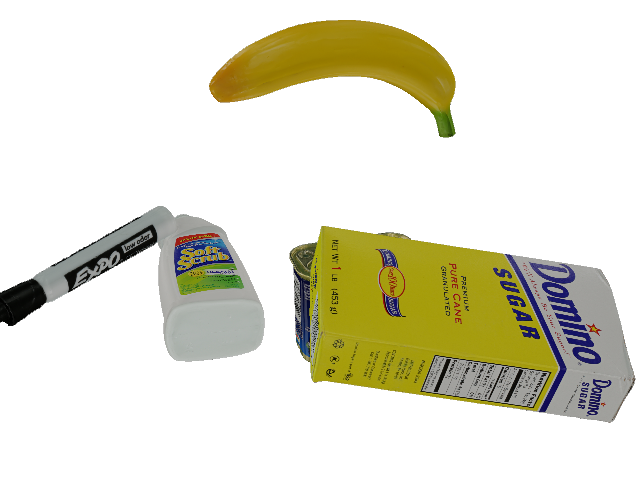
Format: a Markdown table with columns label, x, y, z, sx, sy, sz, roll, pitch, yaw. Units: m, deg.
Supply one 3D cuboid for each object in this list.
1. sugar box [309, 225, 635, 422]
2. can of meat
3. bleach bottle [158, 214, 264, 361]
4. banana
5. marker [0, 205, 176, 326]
| label | x | y | z | sx | sy | sz | roll | pitch | yaw |
| --- | --- | --- | --- | --- | --- | --- | --- | --- | --- |
| sugar box | 0.083 | 0.046 | 0.612 | 0.176 | 0.048 | 0.093 | 6 | 41 | -5 |
| can of meat | 0.028 | 0.047 | 0.861 | 0.102 | 0.084 | 0.057 | -8 | 29 | -13 |
| bleach bottle | -0.134 | 0.035 | 1.136 | 0.102 | 0.068 | 0.251 | -5 | 26 | -16 |
| banana | 0.021 | -0.115 | 0.721 | 0.197 | 0.069 | 0.037 | 6 | 3 | -29 |
| marker | -0.132 | 0.013 | 0.598 | 0.120 | 0.020 | 0.020 | -33 | 21 | -37 |
